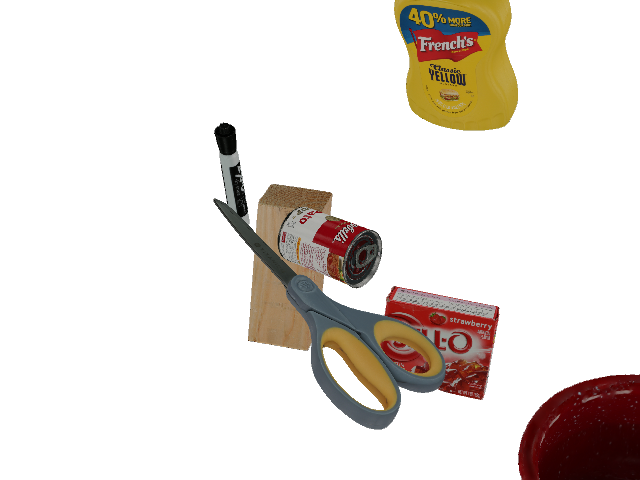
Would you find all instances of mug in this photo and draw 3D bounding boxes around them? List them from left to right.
[{"bbox_3d":[0.125,0.109,0.373,0.117,0.081,0.093,5,37,8],"label":"mug"}]

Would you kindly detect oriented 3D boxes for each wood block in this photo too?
[{"bbox_3d":[-0.043,0.036,1.489,0.090,0.206,0.090,9,22,7],"label":"wood block"}]

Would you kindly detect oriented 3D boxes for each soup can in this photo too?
[{"bbox_3d":[0.010,0.007,1.212,0.102,0.068,0.068,21,13,36],"label":"soup can"}]

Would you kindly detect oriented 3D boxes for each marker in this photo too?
[{"bbox_3d":[-0.081,-0.059,0.978,0.020,0.020,0.121,0,-44,5],"label":"marker"}]

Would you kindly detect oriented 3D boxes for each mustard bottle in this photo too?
[{"bbox_3d":[0.111,-0.178,0.891,0.096,0.058,0.191,15,-35,25],"label":"mustard bottle"}]

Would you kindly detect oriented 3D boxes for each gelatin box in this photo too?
[{"bbox_3d":[0.093,0.082,0.852,0.089,0.073,0.030,11,24,11],"label":"gelatin box"}]

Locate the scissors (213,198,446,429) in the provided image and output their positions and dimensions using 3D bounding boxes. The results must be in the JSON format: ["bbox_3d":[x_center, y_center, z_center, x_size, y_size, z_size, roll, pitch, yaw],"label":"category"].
[{"bbox_3d":[0.008,0.037,0.682,0.096,0.016,0.202,-3,43,-30],"label":"scissors"}]
